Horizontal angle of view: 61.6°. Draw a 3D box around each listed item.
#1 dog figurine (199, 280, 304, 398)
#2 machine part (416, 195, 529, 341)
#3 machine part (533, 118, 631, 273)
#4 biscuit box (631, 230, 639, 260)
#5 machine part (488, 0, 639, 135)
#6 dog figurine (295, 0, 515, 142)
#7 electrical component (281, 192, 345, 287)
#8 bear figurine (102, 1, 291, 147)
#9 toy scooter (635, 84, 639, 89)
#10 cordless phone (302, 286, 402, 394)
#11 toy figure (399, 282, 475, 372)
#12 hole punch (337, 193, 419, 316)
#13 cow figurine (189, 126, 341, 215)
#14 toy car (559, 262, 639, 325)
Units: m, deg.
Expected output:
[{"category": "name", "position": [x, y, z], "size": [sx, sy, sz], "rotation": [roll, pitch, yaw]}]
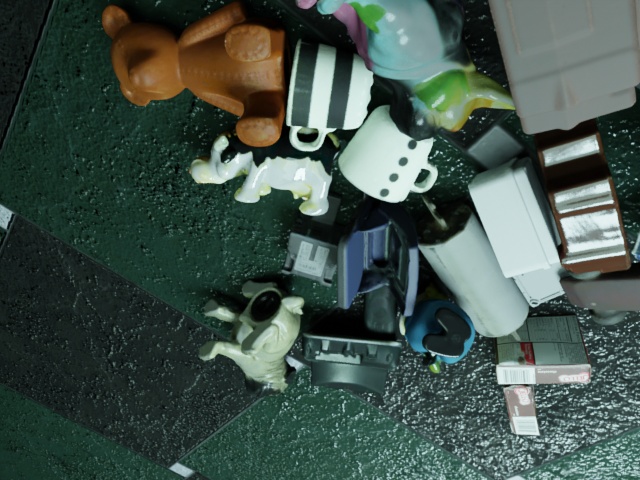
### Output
[{"category": "dog figurine", "position": [-0.066, 0.159, 0.813], "size": [0.172, 0.121, 0.190], "rotation": [-14, 138, 27]}, {"category": "machine part", "position": [0.187, 0.038, 0.659], "size": [0.079, 0.079, 0.243], "rotation": [-25, 119, 29]}, {"category": "machine part", "position": [0.245, -0.055, 0.514], "size": [0.056, 0.179, 0.179], "rotation": [-14, 124, 26]}, {"category": "biscuit box", "position": [0.343, -0.070, 0.465], "size": [0.062, 0.059, 0.202], "rotation": [11, 98, -43]}, {"category": "machine part", "position": [0.167, -0.199, 0.391], "size": [0.087, 0.201, 0.200], "rotation": [-13, 123, 24]}, {"category": "dog figurine", "position": [0.098, -0.196, 0.472], "size": [0.219, 0.109, 0.191], "rotation": [26, 100, -30]}, {"category": "electrical component", "position": [-0.001, -0.002, 0.689], "size": [0.075, 0.048, 0.119], "rotation": [19, 131, -3]}, {"category": "bear figurine", "position": [-0.130, -0.171, 0.534], "size": [0.196, 0.132, 0.120], "rotation": [3, 125, 3]}, {"category": "toy scooter", "position": [0.280, -0.215, 0.420], "size": [0.075, 0.135, 0.183], "rotation": [6, 152, 40]}, {"category": "cordless phone", "position": [0.045, 0.120, 0.768], "size": [0.147, 0.089, 0.184], "rotation": [5, 118, 9]}, {"category": "toy figure", "position": [0.147, 0.113, 0.672], "size": [0.082, 0.180, 0.089], "rotation": [-36, 89, -1]}, {"category": "hole punch", "position": [0.077, 0.018, 0.640], "size": [0.092, 0.116, 0.142], "rotation": [6, 128, 16]}, {"category": "cow figurine", "position": [-0.065, -0.092, 0.614], "size": [0.167, 0.068, 0.098], "rotation": [11, 114, 0]}, {"category": "toy car", "position": [0.353, 0.043, 0.547], "size": [0.202, 0.053, 0.089], "rotation": [-9, 129, 49]}]
